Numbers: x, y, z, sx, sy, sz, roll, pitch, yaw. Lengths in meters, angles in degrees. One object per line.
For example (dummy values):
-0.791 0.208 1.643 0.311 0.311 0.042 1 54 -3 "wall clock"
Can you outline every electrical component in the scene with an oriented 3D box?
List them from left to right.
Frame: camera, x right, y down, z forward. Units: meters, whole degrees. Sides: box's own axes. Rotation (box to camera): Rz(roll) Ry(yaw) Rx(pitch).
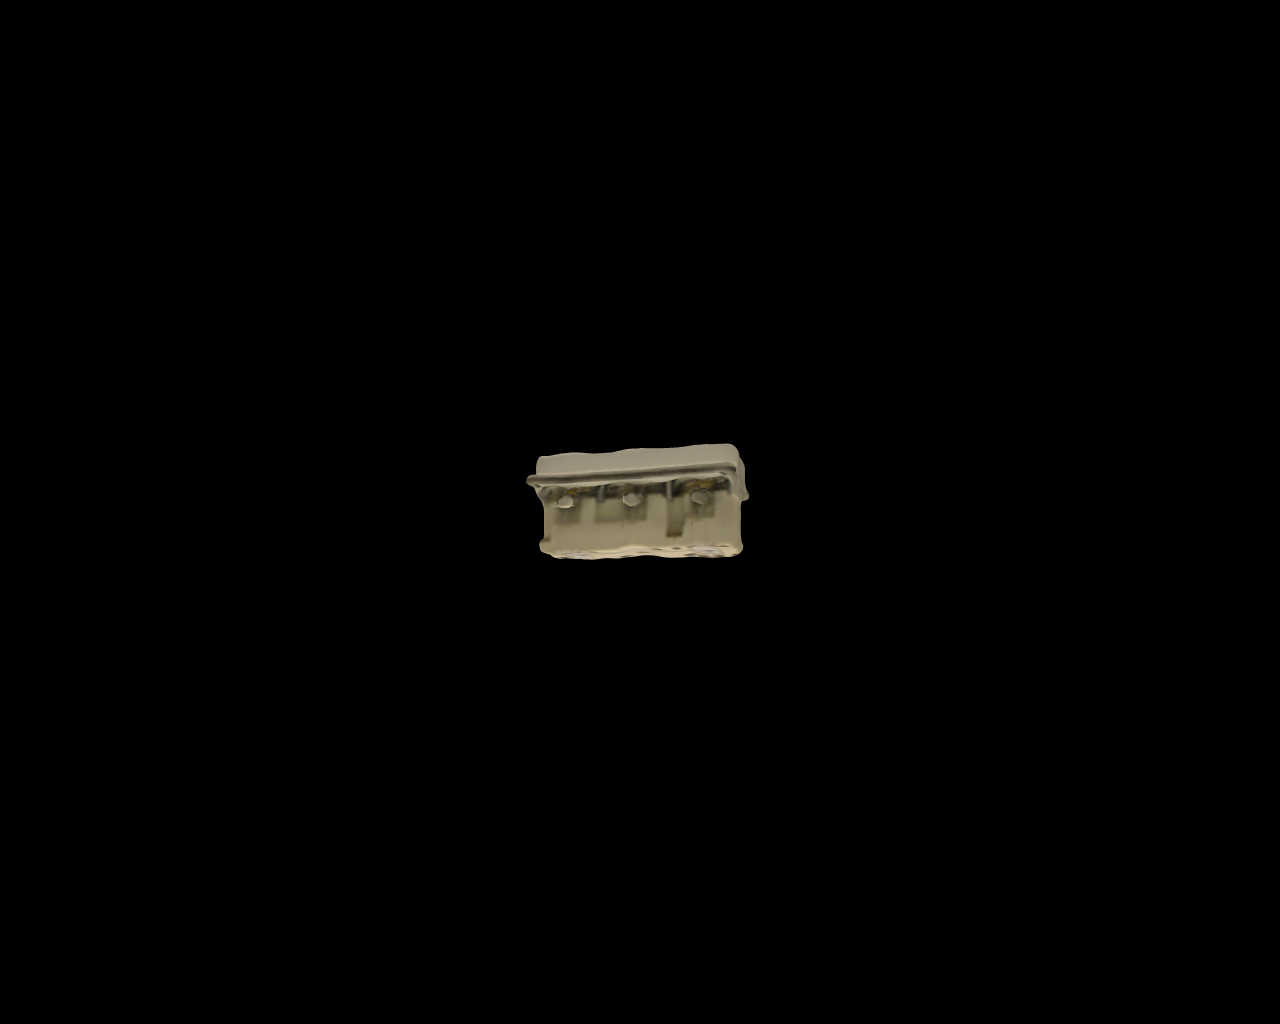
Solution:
0.001 -0.003 0.650 0.121 0.063 0.078 -2 -11 12 "electrical component"
